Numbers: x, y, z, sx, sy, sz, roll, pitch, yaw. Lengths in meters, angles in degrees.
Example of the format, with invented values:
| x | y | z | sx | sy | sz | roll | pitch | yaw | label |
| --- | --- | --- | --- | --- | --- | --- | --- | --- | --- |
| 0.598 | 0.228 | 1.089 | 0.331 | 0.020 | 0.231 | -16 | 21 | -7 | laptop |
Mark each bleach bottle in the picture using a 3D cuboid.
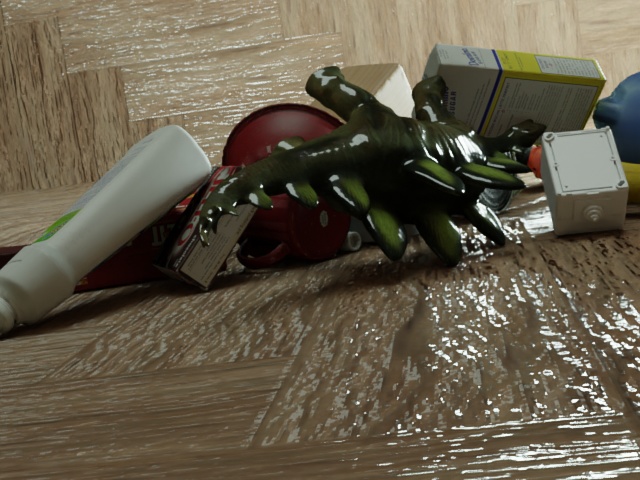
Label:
| x | y | z | sx | sy | sz | roll | pitch | yaw | label |
| --- | --- | --- | --- | --- | --- | --- | --- | --- | --- |
| -0.201 | -0.003 | 0.915 | 0.103 | 0.068 | 0.250 | -26 | 17 | 48 | bleach bottle |

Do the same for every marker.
| x | y | z | sx | sy | sz | roll | pitch | yaw | label |
| --- | --- | --- | --- | --- | --- | --- | --- | --- | --- |
| -0.007 | 0.001 | 1.073 | 0.020 | 0.020 | 0.121 | -15 | 10 | -42 | marker |

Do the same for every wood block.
| x | y | z | sx | sy | sz | roll | pitch | yaw | label |
| --- | --- | --- | --- | --- | --- | --- | --- | --- | --- |
| 0.026 | -0.111 | 1.246 | 0.090 | 0.090 | 0.205 | 3 | 43 | 40 | wood block |

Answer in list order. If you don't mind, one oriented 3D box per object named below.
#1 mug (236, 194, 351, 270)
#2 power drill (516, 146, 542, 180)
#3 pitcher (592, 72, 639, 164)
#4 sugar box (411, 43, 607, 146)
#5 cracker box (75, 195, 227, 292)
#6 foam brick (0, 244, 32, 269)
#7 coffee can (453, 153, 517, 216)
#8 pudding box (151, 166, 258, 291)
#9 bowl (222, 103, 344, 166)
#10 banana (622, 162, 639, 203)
| x | y | z | sx | sy | sz | roll | pitch | yaw | label |
| --- | --- | --- | --- | --- | --- | --- | --- | --- | --- |
| -0.032 | -0.016 | 1.014 | 0.082 | 0.093 | 0.117 | 7 | 45 | 47 | mug |
| 0.241 | -0.116 | 1.376 | 0.188 | 0.057 | 0.184 | 13 | 6 | 19 | power drill |
| 0.388 | -0.095 | 1.022 | 0.149 | 0.145 | 0.243 | -27 | 14 | -8 | pitcher |
| 0.189 | -0.145 | 1.086 | 0.176 | 0.093 | 0.048 | 6 | 43 | -11 | sugar box |
| -0.186 | -0.006 | 1.120 | 0.164 | 0.072 | 0.214 | -9 | 8 | -6 | cracker box |
| -0.300 | 0.035 | 1.006 | 0.078 | 0.053 | 0.051 | -5 | 8 | 14 | foam brick |
| 0.133 | -0.076 | 1.188 | 0.141 | 0.103 | 0.102 | -2 | 10 | 37 | coffee can |
| -0.099 | -0.013 | 0.960 | 0.039 | 0.113 | 0.090 | 33 | -9 | -21 | pudding box |
| -0.031 | -0.059 | 1.117 | 0.162 | 0.162 | 0.055 | -6 | 28 | 16 | bowl |
| 0.297 | -0.059 | 0.978 | 0.069 | 0.037 | 0.198 | 34 | -12 | -30 | banana |
